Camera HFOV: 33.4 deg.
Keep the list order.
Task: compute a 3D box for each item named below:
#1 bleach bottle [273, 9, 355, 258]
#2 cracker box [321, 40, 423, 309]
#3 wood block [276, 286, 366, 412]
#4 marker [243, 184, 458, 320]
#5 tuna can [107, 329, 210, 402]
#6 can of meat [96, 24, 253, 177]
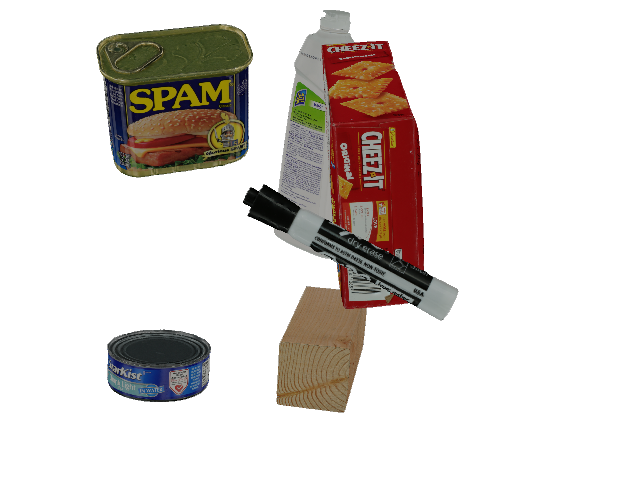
[{"bbox_3d":[0.008,-0.115,1.131,0.067,0.251,0.103,-12,26,-43],"label":"bleach bottle"},{"bbox_3d":[0.043,-0.065,0.922,0.072,0.164,0.213,-4,26,1],"label":"cracker box"},{"bbox_3d":[0.005,0.140,1.425,0.091,0.090,0.206,6,18,7],"label":"wood block"},{"bbox_3d":[0.015,0.005,0.556,0.121,0.020,0.020,28,0,1],"label":"marker"},{"bbox_3d":[-0.135,0.104,0.893,0.086,0.034,0.086,3,14,-1],"label":"tuna can"},{"bbox_3d":[-0.099,-0.095,0.737,0.102,0.084,0.057,-8,43,-13],"label":"can of meat"}]
